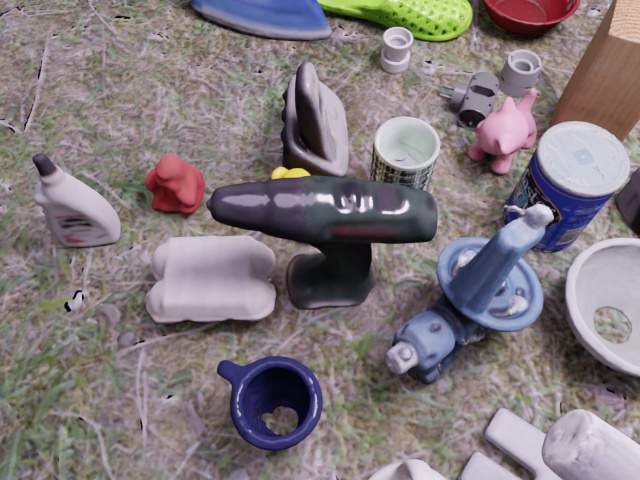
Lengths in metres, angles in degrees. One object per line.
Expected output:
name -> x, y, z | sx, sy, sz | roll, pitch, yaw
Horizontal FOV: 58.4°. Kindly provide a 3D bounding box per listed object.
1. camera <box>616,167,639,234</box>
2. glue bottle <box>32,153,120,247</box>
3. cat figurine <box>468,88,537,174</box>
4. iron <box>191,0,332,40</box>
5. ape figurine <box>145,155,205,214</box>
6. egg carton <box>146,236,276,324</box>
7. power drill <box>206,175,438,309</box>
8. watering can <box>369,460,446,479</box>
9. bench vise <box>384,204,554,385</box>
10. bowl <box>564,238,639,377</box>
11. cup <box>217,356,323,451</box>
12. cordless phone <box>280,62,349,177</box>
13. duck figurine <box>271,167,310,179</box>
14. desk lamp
camera -> 0.481, -0.042, 0.719 | 0.143, 0.101, 0.136 | -12, 62, -7
glue bottle -> -0.295, -0.046, 0.669 | 0.078, 0.173, 0.037 | -9, 62, -5
cat figurine -> 0.251, -0.151, 0.764 | 0.067, 0.118, 0.128 | 36, 67, 17
iron -> -0.098, -0.410, 0.885 | 0.258, 0.141, 0.119 | 22, 64, 11
ape figurine -> -0.186, -0.076, 0.732 | 0.076, 0.092, 0.077 | -35, 67, -18
egg carton -> -0.127, 0.048, 0.679 | 0.150, 0.069, 0.107 | -2, 62, -2
power drill -> 0.006, 0.002, 0.627 | 0.229, 0.208, 0.075 | -5, 62, -3
watering can -> 0.070, 0.252, 0.502 | 0.173, 0.194, 0.100 | -18, 63, -10
bench vise -> 0.164, 0.064, 0.590 | 0.121, 0.220, 0.208 | 30, 65, 15
bowl -> 0.356, 0.085, 0.663 | 0.167, 0.075, 0.167 | 0, 62, 0
cup -> -0.055, 0.172, 0.600 | 0.117, 0.095, 0.092 | 29, 65, 14
cordless phone -> -0.007, -0.175, 0.736 | 0.094, 0.185, 0.147 | -3, 62, -2
duck figurine -> -0.023, -0.052, 0.725 | 0.104, 0.086, 0.078 | 39, 68, 18
desk lamp -> 0.250, 0.230, 0.506 | 0.203, 0.213, 0.118 | 32, 66, 15
